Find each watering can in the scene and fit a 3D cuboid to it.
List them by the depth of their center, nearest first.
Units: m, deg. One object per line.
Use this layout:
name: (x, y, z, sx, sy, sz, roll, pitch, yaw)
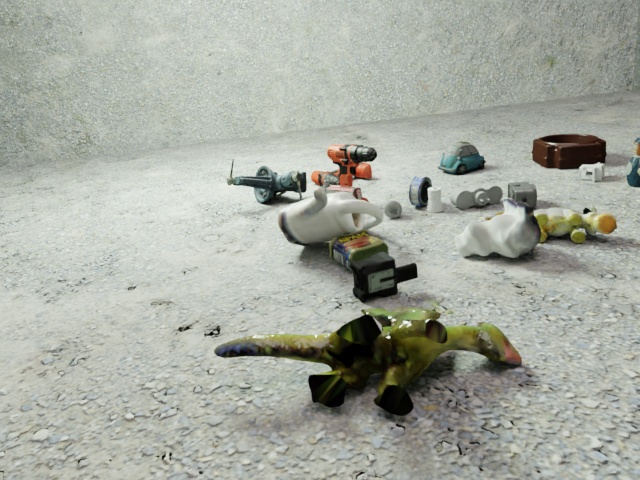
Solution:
watering can: (0.003, -0.057, 1.141, 0.223, 0.105, 0.346, -11, -14, 28)

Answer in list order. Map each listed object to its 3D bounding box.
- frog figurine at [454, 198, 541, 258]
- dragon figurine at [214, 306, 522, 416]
frog figurine: (0.371, -0.004, 1.076, 0.159, 0.121, 0.140, -41, 29, 6)
dragon figurine: (0.078, 0.145, 0.756, 0.410, 0.122, 0.243, 3, 4, 19)
